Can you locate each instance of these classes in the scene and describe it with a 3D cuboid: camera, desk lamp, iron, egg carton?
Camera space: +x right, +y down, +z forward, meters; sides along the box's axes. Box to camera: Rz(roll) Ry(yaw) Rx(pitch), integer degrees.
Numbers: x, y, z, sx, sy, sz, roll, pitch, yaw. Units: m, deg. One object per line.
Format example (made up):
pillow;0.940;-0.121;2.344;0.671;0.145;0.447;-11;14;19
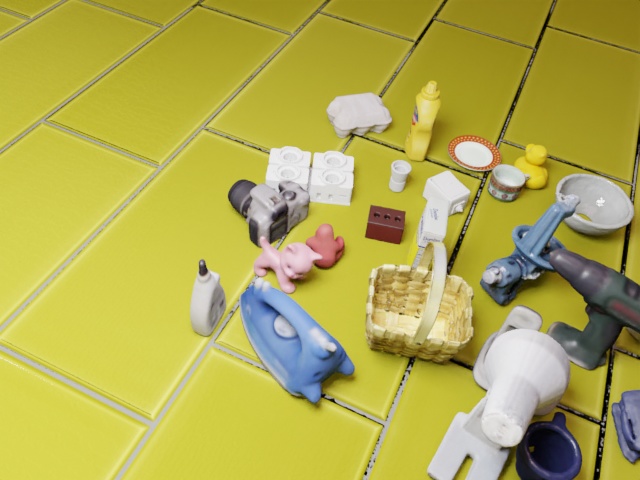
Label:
camera;-0.112;-0.081;1.175;0.136;0.101;0.143;38;56;24
desk lamp;0.269;0.261;0.850;0.117;0.213;0.203;29;53;18
iron;-0.057;0.140;0.964;0.119;0.141;0.257;-33;60;-29
egg carton;0.096;-0.308;1.413;0.150;0.069;0.107;-12;52;-16

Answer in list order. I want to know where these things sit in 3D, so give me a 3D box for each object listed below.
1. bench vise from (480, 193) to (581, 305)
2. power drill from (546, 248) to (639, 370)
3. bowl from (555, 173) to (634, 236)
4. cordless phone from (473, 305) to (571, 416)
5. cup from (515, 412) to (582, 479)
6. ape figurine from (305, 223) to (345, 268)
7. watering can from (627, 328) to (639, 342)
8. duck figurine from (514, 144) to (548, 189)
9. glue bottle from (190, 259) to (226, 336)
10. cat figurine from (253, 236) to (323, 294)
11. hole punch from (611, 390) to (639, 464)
bench vise;0.402;0.022;1.065;0.121;0.220;0.208;33;54;21
power drill;0.474;0.129;0.989;0.229;0.208;0.076;25;52;15
bowl;0.589;-0.065;1.257;0.167;0.075;0.167;3;49;-4
cordless phone;0.343;0.193;0.935;0.147;0.185;0.094;25;52;15
cup;0.342;0.327;0.880;0.091;0.095;0.118;25;51;15
ape figurine;0.010;0.004;1.121;0.077;0.092;0.076;12;49;4
watering can;0.649;0.101;1.042;0.100;0.194;0.173;22;51;13
duck figurine;0.501;-0.178;1.336;0.077;0.086;0.104;-3;50;-9
glue bottle;-0.192;0.089;0.972;0.037;0.173;0.078;19;50;11
cat figurine;-0.062;0.034;1.070;0.127;0.118;0.067;28;52;17
hole punch;0.542;0.299;0.929;0.101;0.091;0.108;7;49;0
